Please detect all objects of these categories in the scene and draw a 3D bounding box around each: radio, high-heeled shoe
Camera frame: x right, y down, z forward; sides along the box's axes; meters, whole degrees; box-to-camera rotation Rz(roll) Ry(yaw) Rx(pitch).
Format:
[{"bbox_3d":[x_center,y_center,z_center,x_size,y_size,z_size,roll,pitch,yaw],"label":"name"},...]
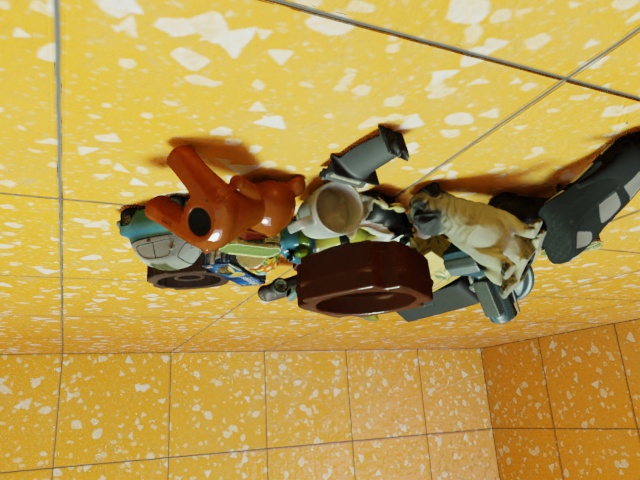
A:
[{"bbox_3d":[0.262,0.093,1.195,0.073,0.131,0.230,40,145,-18],"label":"radio"},{"bbox_3d":[0.414,-0.057,0.793,0.145,0.086,0.248,-27,150,-7],"label":"high-heeled shoe"}]

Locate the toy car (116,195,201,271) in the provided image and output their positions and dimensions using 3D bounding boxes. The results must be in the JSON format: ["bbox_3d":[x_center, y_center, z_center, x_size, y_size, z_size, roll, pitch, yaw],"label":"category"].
[{"bbox_3d":[-0.243,-0.004,0.859,0.162,0.103,0.109,-10,160,14],"label":"toy car"}]

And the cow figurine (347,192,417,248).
[{"bbox_3d":[0.118,-0.026,0.897,0.098,0.068,0.167,-25,145,35],"label":"cow figurine"}]

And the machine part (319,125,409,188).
[{"bbox_3d":[0.062,-0.103,0.712,0.084,0.039,0.139,15,158,-25],"label":"machine part"}]

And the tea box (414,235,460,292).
[{"bbox_3d":[0.197,0.062,1.097,0.098,0.068,0.169,30,133,-23],"label":"tea box"}]

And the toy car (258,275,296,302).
[{"bbox_3d":[-0.048,0.096,1.221,0.202,0.053,0.089,-16,169,-36],"label":"toy car"}]

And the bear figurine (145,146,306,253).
[{"bbox_3d":[-0.117,-0.057,0.740,0.120,0.132,0.196,-58,166,28],"label":"bear figurine"}]

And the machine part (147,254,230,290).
[{"bbox_3d":[-0.277,0.064,1.141,0.179,0.056,0.179,-4,163,-1],"label":"machine part"}]

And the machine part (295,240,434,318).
[{"bbox_3d":[0.075,0.070,0.919,0.201,0.087,0.201,-15,159,31],"label":"machine part"}]

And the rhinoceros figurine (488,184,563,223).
[{"bbox_3d":[0.375,-0.048,0.898,0.190,0.073,0.112,2,149,-2],"label":"rhinoceros figurine"}]

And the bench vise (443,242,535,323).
[{"bbox_3d":[0.325,0.026,1.003,0.240,0.223,0.129,-30,177,-42],"label":"bench vise"}]

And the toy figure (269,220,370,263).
[{"bbox_3d":[-0.002,0.000,0.955,0.180,0.082,0.089,0,164,-5],"label":"toy figure"}]

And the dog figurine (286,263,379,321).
[{"bbox_3d":[0.053,0.096,1.135,0.219,0.108,0.191,22,143,-24],"label":"dog figurine"}]

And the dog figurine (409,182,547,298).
[{"bbox_3d":[0.243,-0.009,0.858,0.191,0.121,0.172,31,164,31],"label":"dog figurine"}]

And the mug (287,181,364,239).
[{"bbox_3d":[-0.001,-0.033,0.825,0.109,0.080,0.107,-31,-177,-25],"label":"mug"}]

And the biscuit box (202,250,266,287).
[{"bbox_3d":[-0.169,0.046,1.094,0.059,0.063,0.202,-6,162,14],"label":"biscuit box"}]
